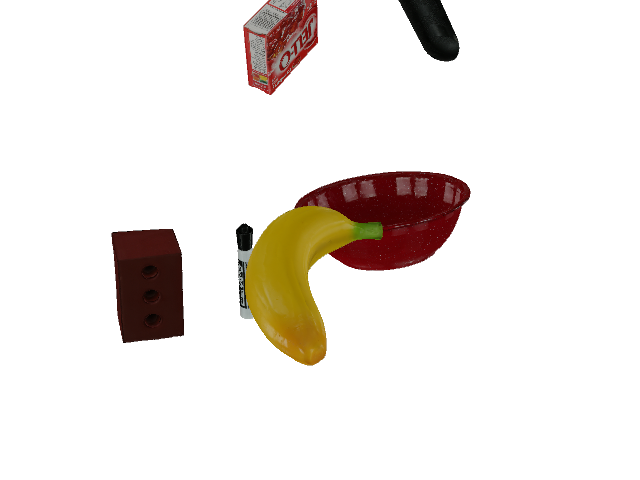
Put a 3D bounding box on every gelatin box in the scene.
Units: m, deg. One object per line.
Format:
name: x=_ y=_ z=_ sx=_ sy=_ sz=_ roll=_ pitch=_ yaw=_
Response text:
gelatin box: x=-0.035 y=-0.193 z=1.001 sx=0.030 sy=0.089 sz=0.073 roll=26 pitch=-34 yaw=19

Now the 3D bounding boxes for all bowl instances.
bowl: x=0.059 y=-0.014 z=0.981 sx=0.162 sy=0.055 sz=0.162 roll=-7 pitch=20 yaw=2

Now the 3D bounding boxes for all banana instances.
banana: x=-0.011 y=0.016 z=0.650 sx=0.070 sy=0.037 sz=0.197 roll=4 pitch=24 yaw=13

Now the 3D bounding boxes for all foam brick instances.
foam brick: x=-0.142 y=0.036 z=0.880 sx=0.053 sy=0.078 sz=0.051 roll=-6 pitch=25 yaw=-13

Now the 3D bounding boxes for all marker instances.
marker: x=-0.083 y=0.034 z=1.195 sx=0.020 sy=0.121 sz=0.020 roll=0 pitch=33 yaw=0

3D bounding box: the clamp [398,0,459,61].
clamp: x=0.040 y=-0.227 z=0.729 sx=0.209 sy=0.164 sz=0.036 roll=26 pitch=-23 yaw=-15
